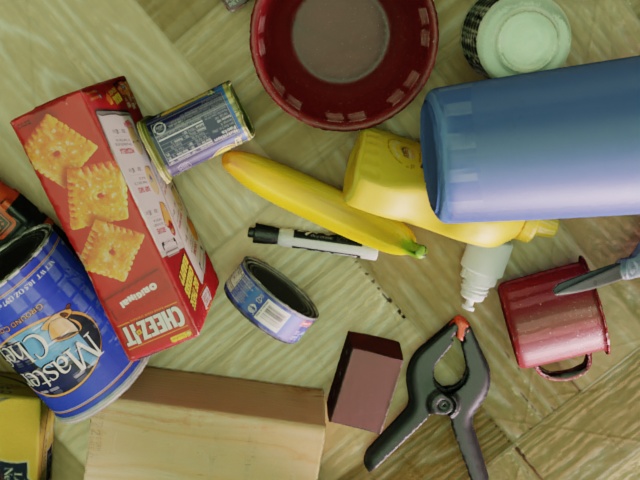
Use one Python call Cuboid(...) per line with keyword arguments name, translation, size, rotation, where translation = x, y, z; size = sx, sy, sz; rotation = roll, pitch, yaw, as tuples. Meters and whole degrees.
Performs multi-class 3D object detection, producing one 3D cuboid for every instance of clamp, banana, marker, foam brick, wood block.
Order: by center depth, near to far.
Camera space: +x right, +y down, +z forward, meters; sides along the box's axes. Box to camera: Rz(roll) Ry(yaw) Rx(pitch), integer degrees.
Cuboid(name="banana", translation=(0.006, -0.033, 0.952), size=(0.198, 0.069, 0.037), rotation=(24, 80, 5))
Cuboid(name="marker", translation=(-0.006, 0.001, 0.983), size=(0.121, 0.020, 0.020), rotation=(8, 102, -3))
Cuboid(name="wood block", translation=(-0.104, 0.182, 0.984), size=(0.206, 0.091, 0.090), rotation=(8, 103, -3))
Cuboid(name="foam brick", translation=(0.041, 0.132, 0.995), size=(0.051, 0.053, 0.078), rotation=(15, 101, -4))
Cuboid(name="clamp", translation=(0.124, 0.160, 1.010), size=(0.120, 0.039, 0.171), rotation=(20, 101, -6))

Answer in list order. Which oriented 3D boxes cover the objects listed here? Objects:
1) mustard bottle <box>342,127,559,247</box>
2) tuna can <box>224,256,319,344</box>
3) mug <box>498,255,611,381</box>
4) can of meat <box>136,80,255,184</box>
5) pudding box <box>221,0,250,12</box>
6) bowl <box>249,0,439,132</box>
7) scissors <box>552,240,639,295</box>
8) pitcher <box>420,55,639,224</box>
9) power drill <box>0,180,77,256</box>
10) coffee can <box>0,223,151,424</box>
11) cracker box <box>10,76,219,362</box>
Cuboid(name="mustard bottle", translation=(0.118, -0.039, 0.938), size=(0.191, 0.096, 0.058), rotation=(18, 122, -6))
Cuboid(name="tuna can", translation=(-0.044, 0.054, 0.960), size=(0.086, 0.086, 0.034), rotation=(38, 100, -8))
Cuboid(name="mug", translation=(0.213, 0.079, 0.973), size=(0.081, 0.093, 0.117), rotation=(-15, 117, 7))
Cuboid(name="can of meat", translation=(-0.105, -0.096, 0.920), size=(0.084, 0.102, 0.057), rotation=(-26, 101, 2))
Cuboid(name="pudding box", translation=(-0.058, -0.264, 0.915), size=(0.113, 0.039, 0.090), rotation=(-35, 101, 6))
Cuboid(name="bowl", translation=(0.019, -0.178, 0.925), size=(0.162, 0.055, 0.162), rotation=(-1, 104, -2))
Cuboid(name="scissors", translation=(0.275, 0.006, 0.941), size=(0.201, 0.016, 0.096), rotation=(6, 85, -37))
Cuboid(name="pitcher", translation=(0.206, -0.076, 0.854), size=(0.243, 0.145, 0.149), rotation=(-6, 130, -1))
Cuboid(name="power drill", translation=(-0.317, 0.038, 0.968), size=(0.184, 0.057, 0.188), rotation=(44, 96, -13))
Cuboid(name="coffee can", translation=(-0.226, 0.071, 0.908), size=(0.103, 0.103, 0.140), rotation=(-34, 112, 6))
Cuboid(name="cracker box", translation=(-0.166, -0.024, 0.902), size=(0.072, 0.164, 0.213), rotation=(-22, 101, 6))
